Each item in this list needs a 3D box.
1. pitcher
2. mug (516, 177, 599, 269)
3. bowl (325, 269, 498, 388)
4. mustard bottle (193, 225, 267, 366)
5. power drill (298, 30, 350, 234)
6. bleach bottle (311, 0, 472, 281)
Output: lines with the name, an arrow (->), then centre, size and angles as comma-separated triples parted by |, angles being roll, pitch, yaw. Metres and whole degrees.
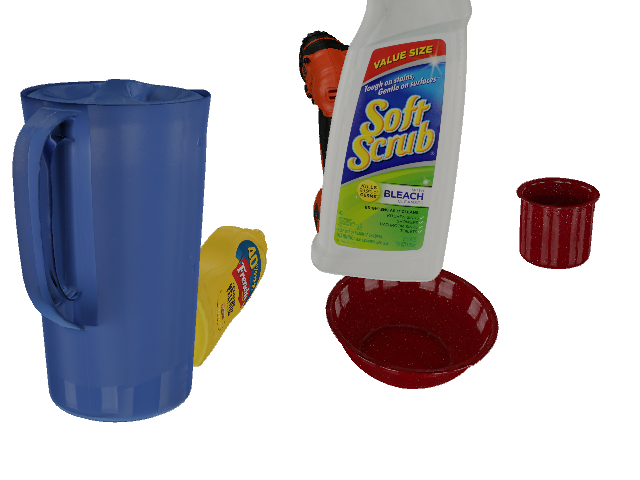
pitcher -> -0.153, 0.007, 0.778 | 0.149, 0.243, 0.145 | -4, 16, -23
mug -> 0.281, -0.023, 1.242 | 0.093, 0.081, 0.117 | 20, 33, 40
bowl -> 0.083, 0.089, 1.008 | 0.162, 0.055, 0.162 | 3, 37, -3
mustard bottle -> -0.102, 0.040, 1.097 | 0.058, 0.096, 0.191 | 9, 31, 17
power drill -> 0.012, -0.105, 1.055 | 0.057, 0.188, 0.184 | -8, 24, -1
bleach bottle -> 0.049, -0.098, 0.750 | 0.102, 0.251, 0.068 | 6, 24, 7
